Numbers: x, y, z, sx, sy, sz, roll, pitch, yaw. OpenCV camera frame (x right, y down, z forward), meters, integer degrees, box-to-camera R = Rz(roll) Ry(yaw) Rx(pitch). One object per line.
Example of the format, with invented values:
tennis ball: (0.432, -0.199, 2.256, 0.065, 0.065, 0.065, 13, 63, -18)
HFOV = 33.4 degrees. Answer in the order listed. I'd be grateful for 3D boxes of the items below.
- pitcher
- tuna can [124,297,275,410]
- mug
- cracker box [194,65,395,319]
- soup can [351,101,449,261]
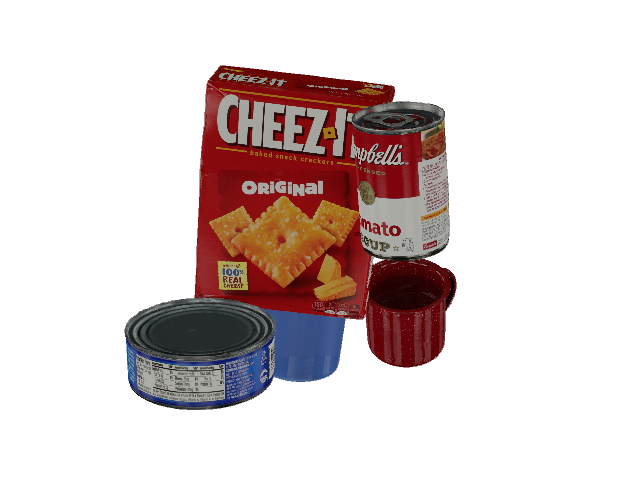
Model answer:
pitcher: (-0.032, 0.044, 1.302, 0.149, 0.243, 0.144, 14, 21, 25)
tuna can: (-0.068, 0.064, 0.612, 0.086, 0.034, 0.086, 0, 19, 0)
mug: (0.097, 0.071, 1.108, 0.117, 0.081, 0.093, -31, 43, -32)
cracker box: (-0.026, -0.041, 0.979, 0.164, 0.214, 0.072, 7, 22, 4)
soup can: (0.060, -0.044, 0.788, 0.068, 0.102, 0.068, -5, 24, 2)
